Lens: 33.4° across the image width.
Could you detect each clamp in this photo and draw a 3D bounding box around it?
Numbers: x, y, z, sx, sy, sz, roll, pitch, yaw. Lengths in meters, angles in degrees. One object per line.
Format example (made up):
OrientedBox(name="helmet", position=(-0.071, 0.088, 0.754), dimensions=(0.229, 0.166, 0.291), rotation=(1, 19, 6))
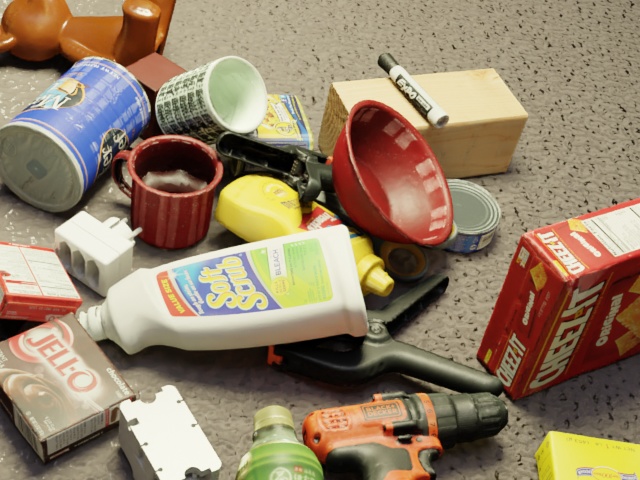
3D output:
OrientedBox(name="clamp", position=(0.058, 0.101, 0.989), dimensions=(0.209, 0.036, 0.165), rotation=(-8, 39, -19))
OrientedBox(name="clamp", position=(-0.031, -0.078, 1.089), dimensions=(0.120, 0.039, 0.171), rotation=(34, 13, 12))

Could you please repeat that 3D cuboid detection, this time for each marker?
OrientedBox(name="marker", position=(0.099, -0.165, 1.159), dimensions=(0.020, 0.020, 0.121), rotation=(-16, 51, -27))

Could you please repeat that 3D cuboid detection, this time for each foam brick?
OrientedBox(name="foam brick", position=(-0.184, -0.156, 1.175), dimensions=(0.051, 0.078, 0.052), rotation=(35, 48, 20))

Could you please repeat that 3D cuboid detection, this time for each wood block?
OrientedBox(name="wood block", position=(0.113, -0.125, 1.202), dimensions=(0.205, 0.090, 0.091), rotation=(-8, 47, -22))

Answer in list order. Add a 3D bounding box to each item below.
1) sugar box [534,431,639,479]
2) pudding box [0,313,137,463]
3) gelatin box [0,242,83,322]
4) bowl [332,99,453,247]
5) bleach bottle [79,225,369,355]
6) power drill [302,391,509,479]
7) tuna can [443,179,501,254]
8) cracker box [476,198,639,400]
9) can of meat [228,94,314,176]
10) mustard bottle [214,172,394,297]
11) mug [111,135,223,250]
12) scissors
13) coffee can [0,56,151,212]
OrientedBox(name="sugar box", position=(0.234, 0.246, 0.877), dimensions=(0.093, 0.048, 0.176), rotation=(9, 42, -5))
OrientedBox(name="pudding box", position=(-0.223, 0.123, 0.903), dimensions=(0.089, 0.039, 0.114), rotation=(-25, 55, -31))
OrientedBox(name="gelatin box", position=(-0.265, 0.039, 0.963), dimensions=(0.073, 0.030, 0.089), rotation=(9, 28, -39))
OrientedBox(name="bowl", position=(0.062, -0.057, 1.060), dimensions=(0.161, 0.055, 0.162), rotation=(32, 43, -36))
OrientedBox(name="bleach bottle", position=(-0.088, 0.059, 0.954), dimensions=(0.251, 0.068, 0.102), rotation=(-12, 60, 1))
OrientedBox(name="power drill", position=(0.091, 0.201, 0.871), dimensions=(0.184, 0.057, 0.188), rotation=(-7, 37, -11))
OrientedBox(name="tuna can", position=(0.149, -0.025, 1.147), dimensions=(0.086, 0.034, 0.086), rotation=(6, 44, -6))
OrientedBox(name="cracker box", position=(0.268, 0.049, 1.003), dimensions=(0.213, 0.164, 0.072), rotation=(-16, 48, -27))
OrientedBox(name="can of meat", position=(-0.060, -0.119, 1.180), dimensions=(0.083, 0.057, 0.102), rotation=(-2, 45, -17))
OrientedBox(name="mustard bottle", position=(-0.007, 0.001, 1.051), dimensions=(0.192, 0.058, 0.096), rotation=(33, 27, 27))
OrientedBox(name="mug", position=(-0.158, -0.049, 1.066), dimensions=(0.117, 0.082, 0.093), rotation=(23, 44, 11))
OrientedBox(name="scissors", position=(0.042, -0.010, 1.116), dimensions=(0.202, 0.016, 0.096), rotation=(10, 63, 20))
OrientedBox(name="coffee can", position=(-0.252, -0.110, 1.092), dimensions=(0.103, 0.103, 0.140), rotation=(23, 44, 10))
